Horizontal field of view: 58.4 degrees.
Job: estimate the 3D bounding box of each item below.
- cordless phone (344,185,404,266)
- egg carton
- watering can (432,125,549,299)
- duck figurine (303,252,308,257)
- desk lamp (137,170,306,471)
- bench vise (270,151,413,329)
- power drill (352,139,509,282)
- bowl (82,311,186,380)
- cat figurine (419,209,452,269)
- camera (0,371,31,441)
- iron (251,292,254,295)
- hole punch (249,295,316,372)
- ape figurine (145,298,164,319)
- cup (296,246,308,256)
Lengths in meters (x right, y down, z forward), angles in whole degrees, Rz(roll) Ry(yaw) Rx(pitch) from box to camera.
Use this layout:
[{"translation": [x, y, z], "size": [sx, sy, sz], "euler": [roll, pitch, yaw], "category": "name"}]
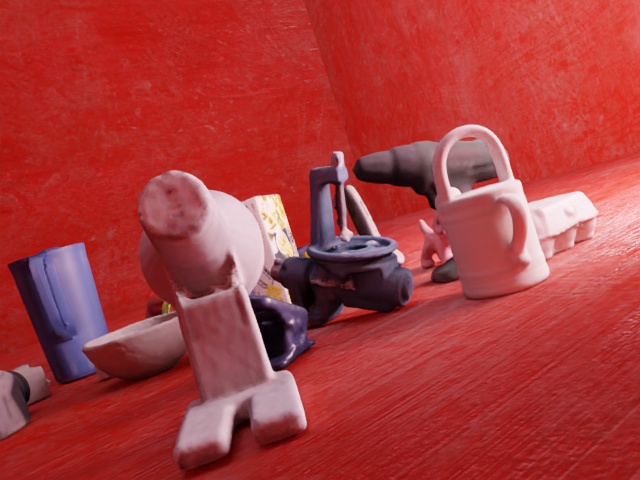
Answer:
[{"translation": [0.097, -0.022, 1.119], "size": [0.094, 0.185, 0.148], "euler": [-18, 2, 9], "category": "cordless phone"}, {"translation": [0.309, -0.017, 0.797], "size": [0.151, 0.069, 0.107], "euler": [-19, 3, -32], "category": "egg carton"}, {"translation": [0.185, -0.037, 0.675], "size": [0.101, 0.194, 0.172], "euler": [-19, 3, -32], "category": "watering can"}, {"translation": [-0.002, 0.059, 1.205], "size": [0.104, 0.086, 0.078], "euler": [-17, 3, 19], "category": "duck figurine"}, {"translation": [-0.092, 0.050, 0.496], "size": [0.118, 0.213, 0.203], "euler": [-18, 2, -8], "category": "desk lamp"}, {"translation": [0.004, 0.004, 0.773], "size": [0.207, 0.220, 0.122], "euler": [-17, 3, 18], "category": "bench vise"}, {"translation": [0.181, -0.050, 0.840], "size": [0.230, 0.208, 0.075], "euler": [-18, 3, -12], "category": "power drill"}, {"translation": [-0.256, 0.162, 0.851], "size": [0.167, 0.075, 0.167], "euler": [-18, 2, 1], "category": "bowl"}, {"translation": [0.212, -0.018, 0.975], "size": [0.067, 0.118, 0.127], "euler": [-19, 3, -27], "category": "cat figurine"}, {"translation": [-0.462, 0.218, 0.790], "size": [0.143, 0.101, 0.137], "euler": [-17, 2, 16], "category": "camera"}, {"translation": [-0.164, 0.078, 1.304], "size": [0.259, 0.141, 0.118], "euler": [-19, 3, -25], "category": "iron"}, {"translation": [-0.074, 0.102, 0.656], "size": [0.108, 0.091, 0.101], "euler": [-17, 3, 24], "category": "hole punch"}, {"translation": [-0.328, 0.163, 1.170], "size": [0.076, 0.092, 0.078], "euler": [-17, 3, 27], "category": "ape figurine"}, {"translation": [-0.068, 0.073, 1.266], "size": [0.117, 0.095, 0.092], "euler": [-18, 2, 4], "category": "cup"}]
